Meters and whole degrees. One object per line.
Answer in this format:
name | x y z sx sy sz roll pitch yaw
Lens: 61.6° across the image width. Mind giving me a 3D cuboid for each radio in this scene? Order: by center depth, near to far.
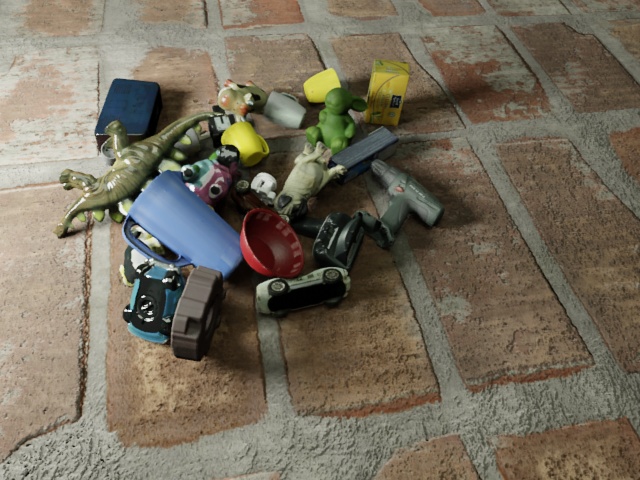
radio | -0.499 -0.326 1.415 0.131 0.073 0.230 3 53 -5

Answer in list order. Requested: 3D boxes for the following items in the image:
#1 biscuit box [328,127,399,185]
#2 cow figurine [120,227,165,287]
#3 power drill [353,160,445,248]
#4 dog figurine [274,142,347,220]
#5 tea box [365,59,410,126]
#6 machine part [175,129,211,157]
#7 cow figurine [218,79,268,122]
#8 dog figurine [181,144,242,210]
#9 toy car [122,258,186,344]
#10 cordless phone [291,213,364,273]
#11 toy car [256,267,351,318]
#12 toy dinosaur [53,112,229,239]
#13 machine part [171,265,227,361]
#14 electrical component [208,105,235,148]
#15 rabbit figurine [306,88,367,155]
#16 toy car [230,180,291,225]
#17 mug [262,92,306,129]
biscuit box | 0.111 -0.219 1.393 0.203 0.059 0.063 -32 62 -27
cow figurine | -0.383 0.026 1.154 0.098 0.068 0.167 -15 54 -9
power drill | 0.166 -0.085 1.289 0.232 0.086 0.207 36 50 18
dog figurine | -0.050 -0.129 1.290 0.121 0.172 0.190 44 79 -5
tea box | 0.182 -0.401 1.474 0.098 0.169 0.068 5 51 -1
machine part | -0.390 -0.227 1.343 0.243 0.079 0.079 -27 59 -22
cow figurine | -0.204 -0.368 1.431 0.127 0.085 0.195 35 24 15
dog figurine | -0.259 -0.131 1.267 0.108 0.191 0.219 30 23 -4
toy car | -0.313 0.114 1.061 0.109 0.161 0.103 13 7 12
cordless phone | -0.003 -0.003 1.214 0.184 0.088 0.146 11 52 18
toy car | -0.032 0.106 1.113 0.202 0.073 0.056 -11 35 -14
toy dinosaur | -0.418 -0.168 1.230 0.198 0.105 0.471 43 81 -7
machine part | -0.227 0.140 1.013 0.056 0.179 0.179 13 52 2
electrical component | -0.263 -0.305 1.434 0.075 0.047 0.119 -15 54 -17
rabbit figurine | 0.056 -0.324 1.401 0.121 0.170 0.159 34 58 20
toy car | -0.133 -0.056 1.225 0.053 0.089 0.202 -34 63 -29
mug | -0.091 -0.355 1.476 0.107 0.080 0.109 25 48 -1
